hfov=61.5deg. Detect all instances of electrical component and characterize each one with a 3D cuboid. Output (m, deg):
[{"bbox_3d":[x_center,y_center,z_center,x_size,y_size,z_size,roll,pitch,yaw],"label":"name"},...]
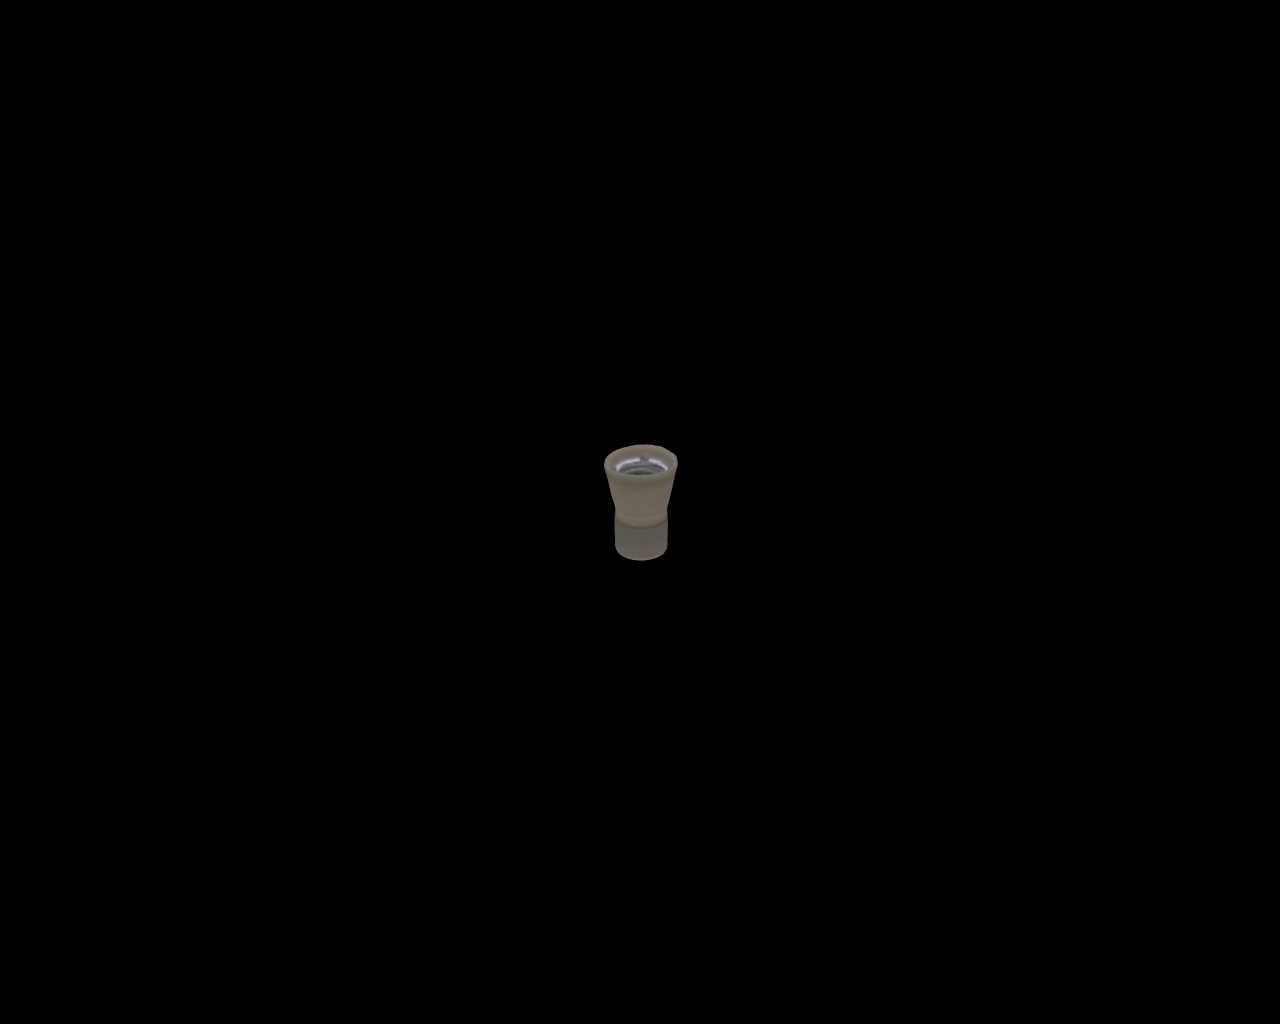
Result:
[{"bbox_3d":[0.001,-0.003,0.650,0.044,0.065,0.044,0,28,0],"label":"electrical component"}]
